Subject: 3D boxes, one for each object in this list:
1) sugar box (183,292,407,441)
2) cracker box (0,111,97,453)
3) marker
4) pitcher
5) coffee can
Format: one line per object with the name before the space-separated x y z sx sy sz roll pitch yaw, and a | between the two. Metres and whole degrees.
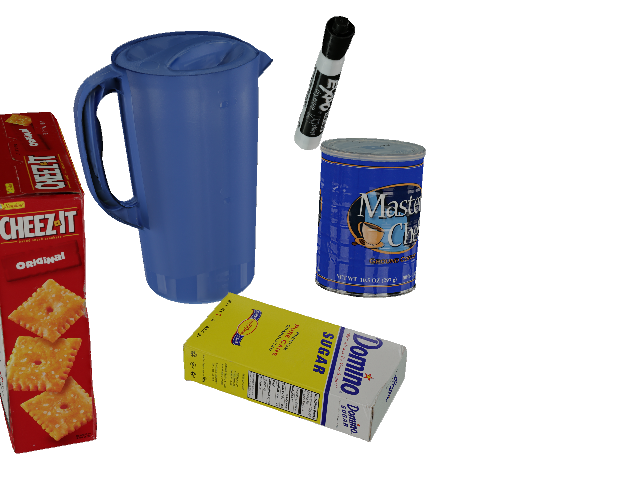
sugar box | -0.021 0.106 0.927 0.176 0.048 0.093 13 34 18
cracker box | -0.221 0.028 0.825 0.072 0.214 0.164 -6 29 -20
marker | 0.002 -0.104 0.714 0.020 0.020 0.121 0 -33 -13
pitcher | -0.129 -0.064 0.998 0.149 0.243 0.144 7 28 13
coffee can | 0.048 -0.025 1.057 0.103 0.140 0.103 3 14 -1
